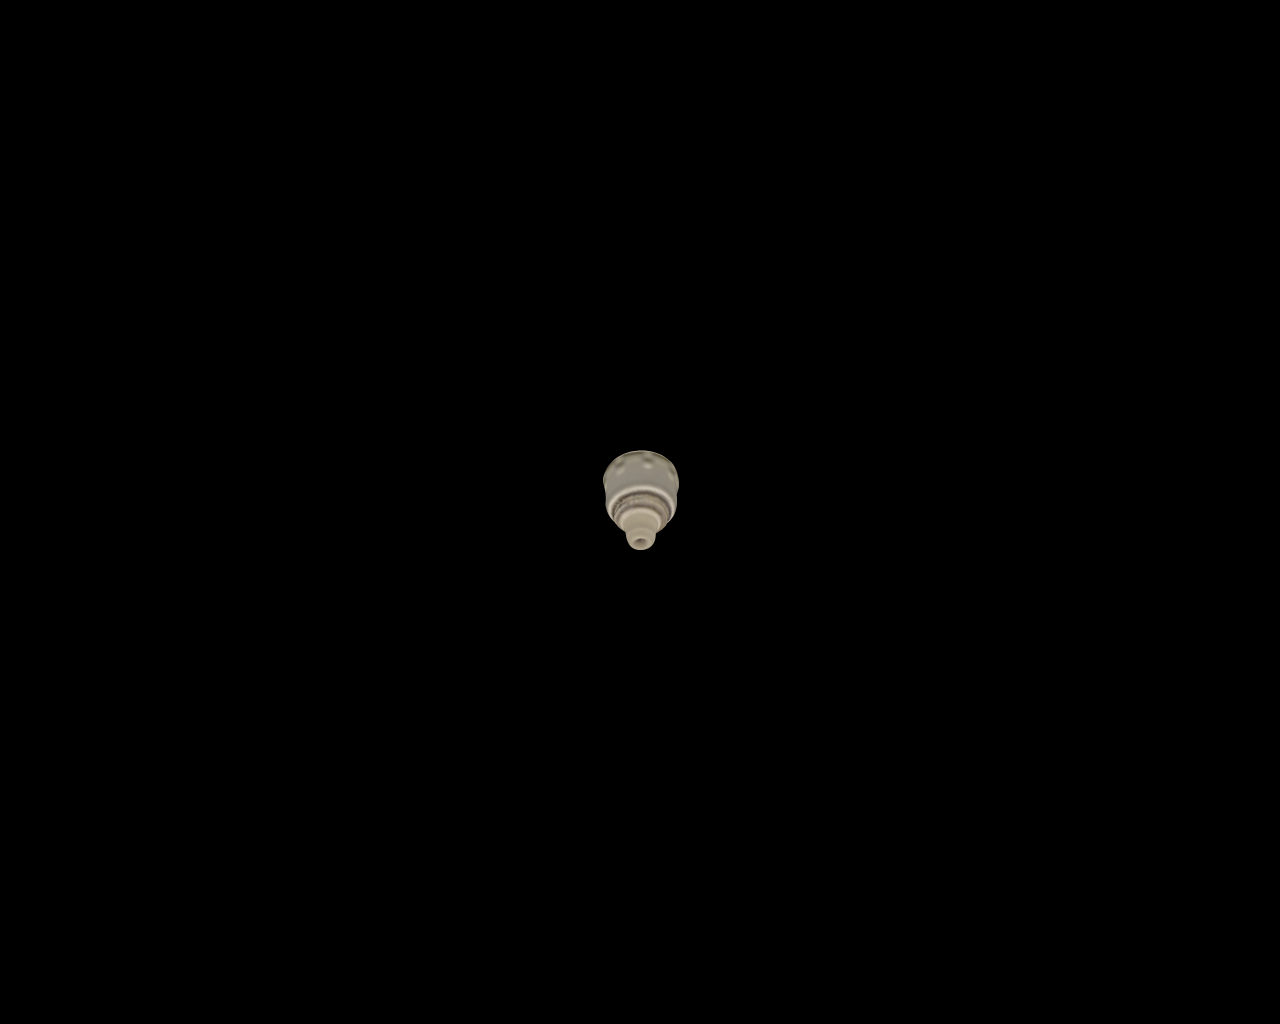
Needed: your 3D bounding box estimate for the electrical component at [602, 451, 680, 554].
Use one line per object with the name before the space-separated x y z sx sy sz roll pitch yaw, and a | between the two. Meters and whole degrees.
electrical component | 0.001 -0.003 0.650 0.048 0.062 0.048 0 -45 0
